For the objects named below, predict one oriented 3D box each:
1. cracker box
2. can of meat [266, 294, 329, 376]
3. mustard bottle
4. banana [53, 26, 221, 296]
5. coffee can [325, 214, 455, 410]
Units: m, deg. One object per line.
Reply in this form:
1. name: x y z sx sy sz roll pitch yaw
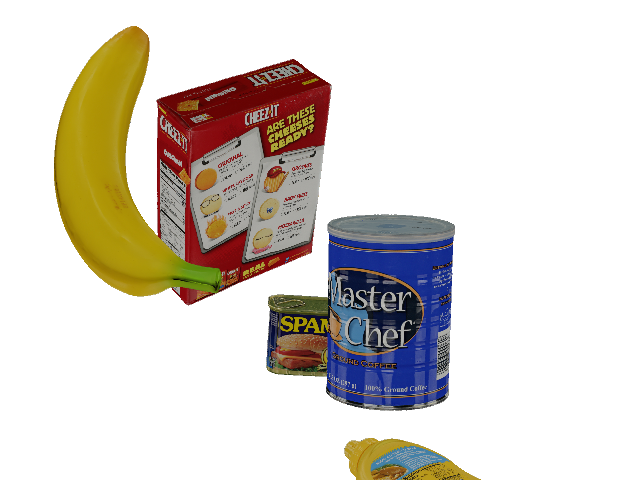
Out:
1. cracker box: -0.081 -0.059 1.071 0.163 0.214 0.072 -23 46 -32
2. can of meat: -0.015 0.114 1.276 0.102 0.084 0.057 4 14 -3
3. mustard bottle: 0.089 0.228 0.971 0.096 0.058 0.192 -15 25 -36
4. banana: -0.108 -0.040 0.568 0.069 0.198 0.037 -10 -36 -15
5. coffee can: 0.056 0.055 0.869 0.103 0.140 0.103 1 10 0
